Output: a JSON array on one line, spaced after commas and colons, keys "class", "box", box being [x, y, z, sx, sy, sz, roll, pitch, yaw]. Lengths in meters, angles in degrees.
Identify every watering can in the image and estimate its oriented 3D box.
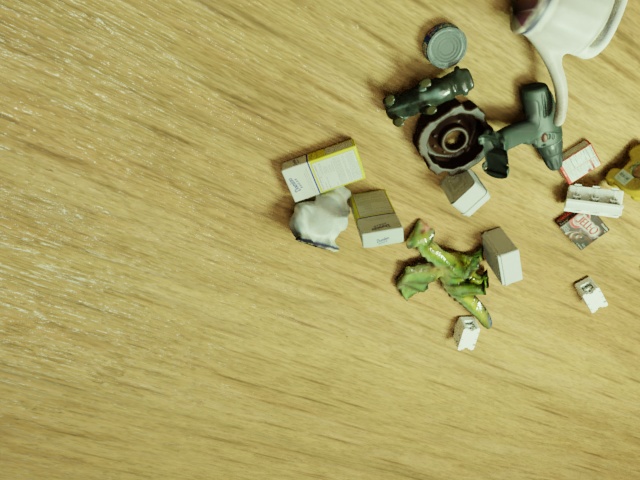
[{"class": "watering can", "box": [0.474, -0.411, 1.012, 0.224, 0.106, 0.343, 13, 109, -15]}]

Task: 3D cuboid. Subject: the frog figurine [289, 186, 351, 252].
[{"class": "frog figurine", "box": [0.004, -0.062, 1.229, 0.137, 0.122, 0.160, 17, 85, -8]}]

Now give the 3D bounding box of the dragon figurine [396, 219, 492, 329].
[{"class": "dragon figurine", "box": [0.329, 0.114, 1.392, 0.242, 0.125, 0.402, -6, 125, 19]}]
